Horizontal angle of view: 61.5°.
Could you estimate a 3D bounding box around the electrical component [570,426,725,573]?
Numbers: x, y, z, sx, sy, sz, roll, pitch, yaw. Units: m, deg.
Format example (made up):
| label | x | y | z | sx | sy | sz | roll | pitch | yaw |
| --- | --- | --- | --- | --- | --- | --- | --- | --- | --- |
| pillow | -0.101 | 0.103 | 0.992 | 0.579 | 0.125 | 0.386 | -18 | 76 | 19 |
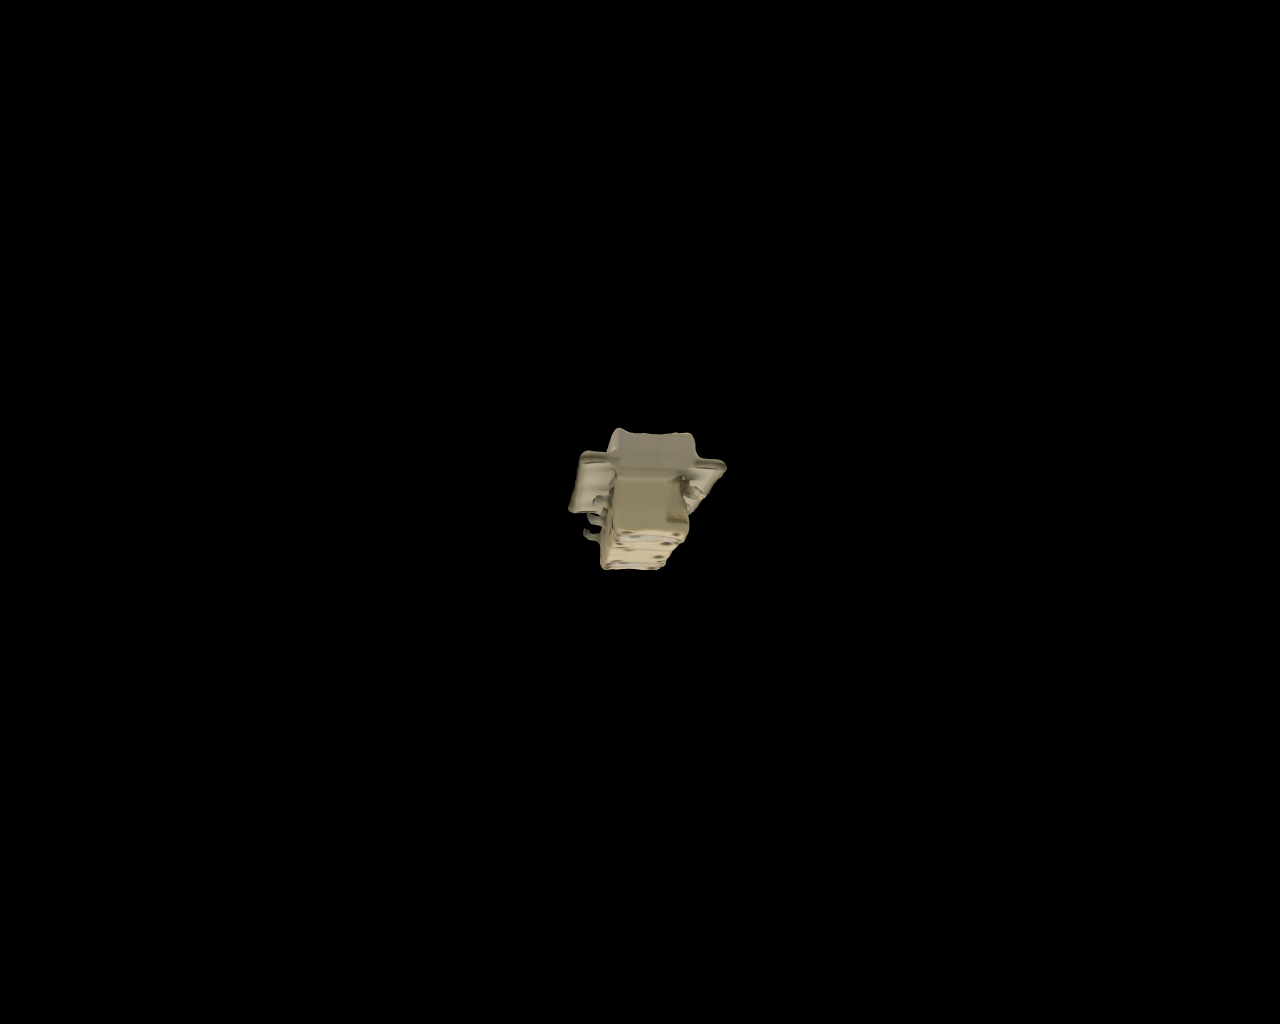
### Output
| label | x | y | z | sx | sy | sz | roll | pitch | yaw |
| --- | --- | --- | --- | --- | --- | --- | --- | --- | --- |
| electrical component | 0.001 | -0.003 | 0.650 | 0.079 | 0.063 | 0.121 | 2 | -13 | -7 |
